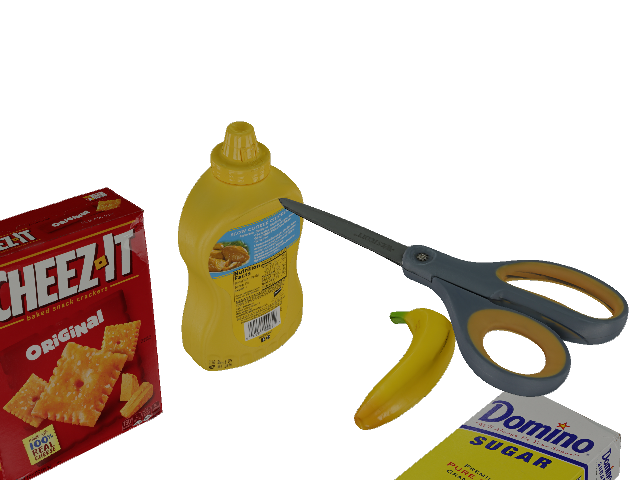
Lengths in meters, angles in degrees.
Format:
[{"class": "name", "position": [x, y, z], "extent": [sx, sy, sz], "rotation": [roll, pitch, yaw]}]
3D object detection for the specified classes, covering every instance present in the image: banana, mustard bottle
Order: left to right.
[{"class": "mustard bottle", "position": [-0.056, 0.001, 0.765], "extent": [0.096, 0.192, 0.058], "rotation": [-24, 45, -29]}, {"class": "banana", "position": [0.080, 0.104, 0.920], "extent": [0.070, 0.037, 0.197], "rotation": [-26, 12, 22]}]

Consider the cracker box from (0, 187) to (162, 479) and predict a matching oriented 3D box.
[{"class": "cracker box", "position": [-0.224, 0.082, 0.911], "extent": [0.163, 0.214, 0.072], "rotation": [-22, 34, -36]}]

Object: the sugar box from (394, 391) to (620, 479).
[{"class": "sugar box", "position": [0.112, 0.168, 0.709], "extent": [0.176, 0.048, 0.093], "rotation": [-33, 39, -33]}]

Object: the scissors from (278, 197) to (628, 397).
[{"class": "scissors", "position": [0.053, 0.026, 0.550], "extent": [0.202, 0.016, 0.096], "rotation": [13, 43, 18]}]
